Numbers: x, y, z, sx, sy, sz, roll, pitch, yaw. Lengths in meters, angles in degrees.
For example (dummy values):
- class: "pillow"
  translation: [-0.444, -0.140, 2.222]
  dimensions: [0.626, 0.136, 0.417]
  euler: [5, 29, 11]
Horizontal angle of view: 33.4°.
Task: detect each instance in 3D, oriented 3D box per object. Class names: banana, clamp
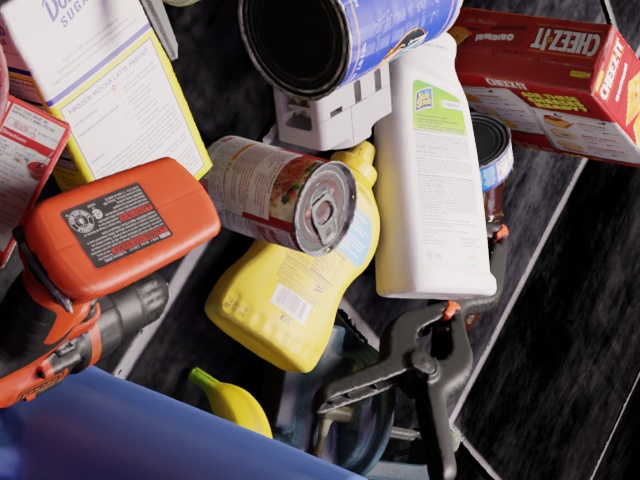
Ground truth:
- class: "banana"
  translation: [-0.066, 0.193, 0.785]
  dimensions: [0.037, 0.070, 0.198]
  euler: [21, 67, -54]
- class: "clamp"
  translation: [0.066, 0.105, 0.843]
  dimensions: [0.039, 0.120, 0.171]
  euler: [-53, -170, 41]
- class: "clamp"
  translation: [0.114, 0.047, 0.959]
  dimensions: [0.209, 0.036, 0.164]
  euler: [-26, 83, -42]

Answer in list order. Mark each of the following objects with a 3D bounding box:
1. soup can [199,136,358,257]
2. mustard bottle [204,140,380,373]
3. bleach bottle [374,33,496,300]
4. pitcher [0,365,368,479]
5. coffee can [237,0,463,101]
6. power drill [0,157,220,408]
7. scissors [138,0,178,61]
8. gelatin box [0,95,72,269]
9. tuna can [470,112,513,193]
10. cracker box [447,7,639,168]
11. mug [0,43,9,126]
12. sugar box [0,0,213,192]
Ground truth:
- class: "soup can"
  translation: [-0.034, -0.033, 0.760]
  dimensions: [0.068, 0.102, 0.068]
  euler: [-25, 123, -45]
- class: "mustard bottle"
  translation: [-0.006, 0.001, 0.837]
  dimensions: [0.096, 0.058, 0.191]
  euler: [37, 69, -19]
- class: "bleach bottle"
  translation: [0.092, -0.078, 0.895]
  dimensions: [0.102, 0.068, 0.251]
  euler: [5, 81, -36]
- class: "pitcher"
  translation: [-0.080, 0.167, 0.665]
  dimensions: [0.149, 0.243, 0.145]
  euler: [-45, 136, -43]
- class: "coffee can"
  translation: [0.024, -0.173, 0.777]
  dimensions: [0.140, 0.103, 0.103]
  euler: [-34, 130, -40]
- class: "power drill"
  translation: [-0.131, 0.030, 0.613]
  dimensions: [0.184, 0.057, 0.188]
  euler: [-30, 169, -44]
- class: "scissors"
  translation: [-0.113, -0.210, 0.605]
  dimensions: [0.201, 0.016, 0.096]
  euler: [58, 47, -26]
- class: "gelatin box"
  translation: [-0.188, -0.039, 0.585]
  dimensions: [0.073, 0.030, 0.089]
  euler: [26, 80, -13]
- class: "tuna can"
  translation: [0.133, -0.078, 0.976]
  dimensions: [0.086, 0.086, 0.034]
  euler: [-48, 140, -30]
- class: "cracker box"
  translation: [0.224, -0.140, 1.003]
  dimensions: [0.213, 0.164, 0.072]
  euler: [27, 80, -54]
- class: "mug"
  translation: [-0.217, -0.067, 0.519]
  dimensions: [0.093, 0.082, 0.117]
  euler: [10, 96, -54]
- class: "sugar box"
  translation: [-0.136, -0.091, 0.651]
  dimensions: [0.093, 0.048, 0.176]
  euler: [-47, 133, -31]
